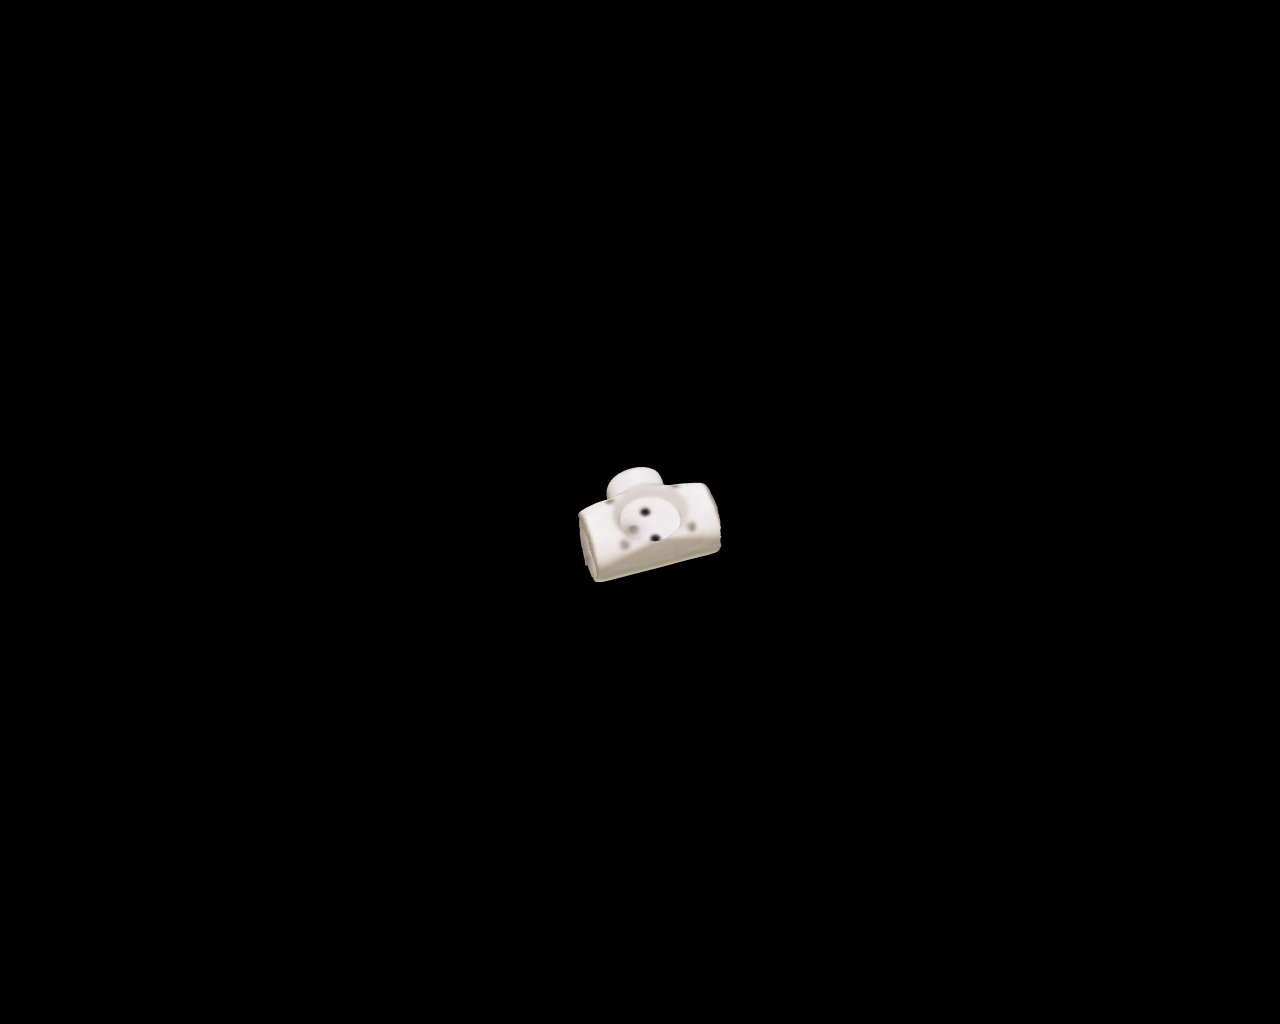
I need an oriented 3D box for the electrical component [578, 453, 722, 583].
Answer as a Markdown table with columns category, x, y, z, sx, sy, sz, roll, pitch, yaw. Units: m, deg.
| category | x | y | z | sx | sy | sz | roll | pitch | yaw |
| --- | --- | --- | --- | --- | --- | --- | --- | --- | --- |
| electrical component | 0.001 | -0.003 | 0.650 | 0.077 | 0.079 | 0.044 | -14 | -32 | -9 |
